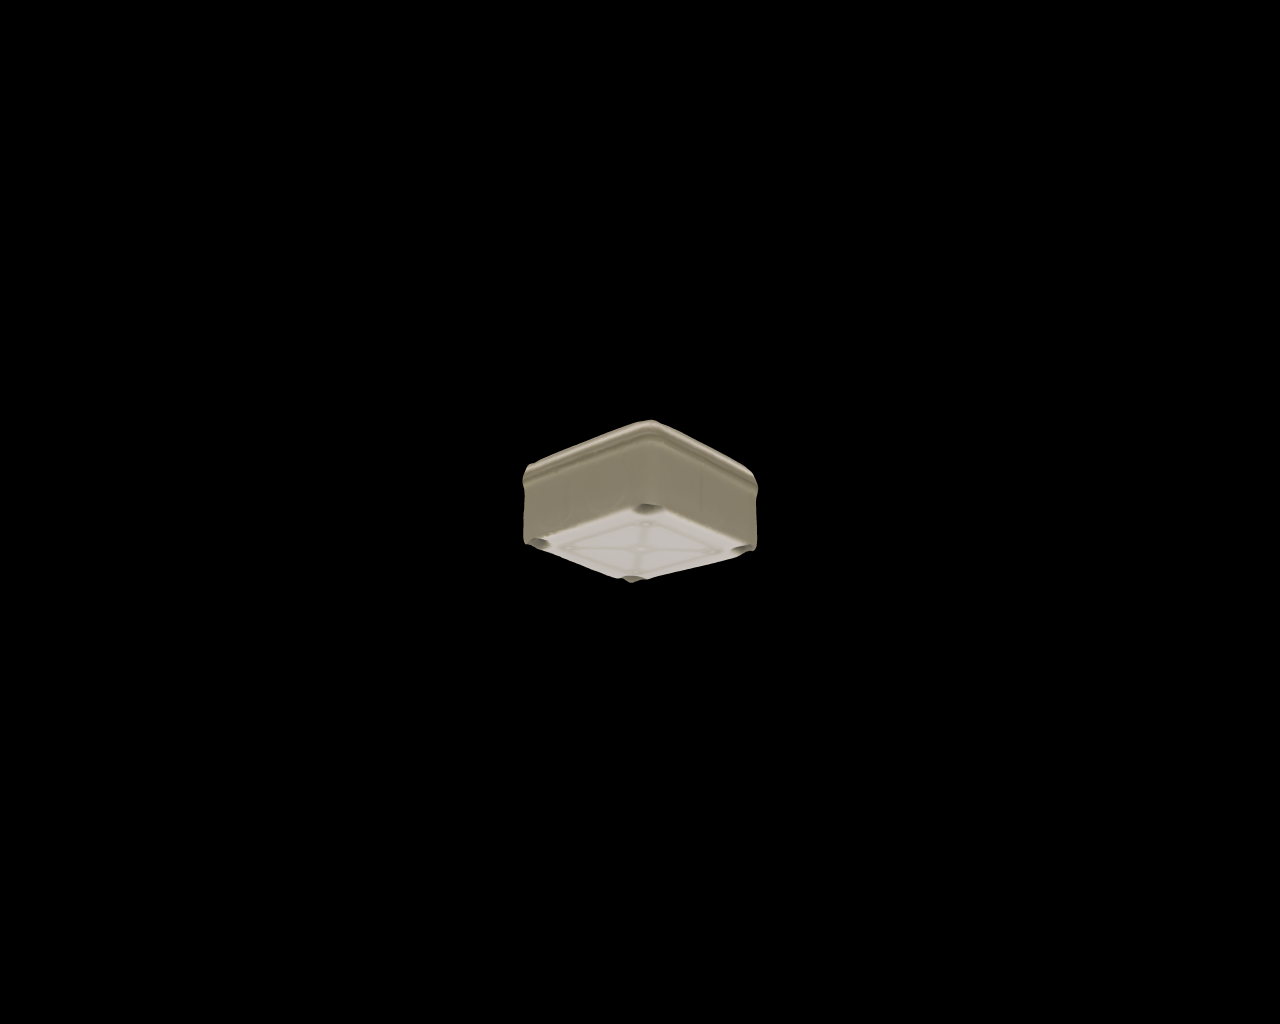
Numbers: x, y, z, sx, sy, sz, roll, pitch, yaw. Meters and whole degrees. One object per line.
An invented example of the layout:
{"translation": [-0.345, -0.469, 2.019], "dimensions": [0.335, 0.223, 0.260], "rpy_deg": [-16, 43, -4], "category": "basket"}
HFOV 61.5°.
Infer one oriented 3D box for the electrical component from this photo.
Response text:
{"translation": [0.001, -0.003, 0.650], "dimensions": [0.108, 0.056, 0.108], "rpy_deg": [-17, -27, 37], "category": "electrical component"}
